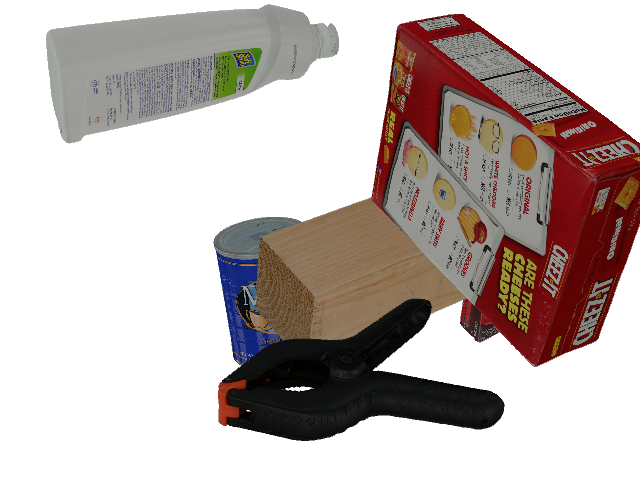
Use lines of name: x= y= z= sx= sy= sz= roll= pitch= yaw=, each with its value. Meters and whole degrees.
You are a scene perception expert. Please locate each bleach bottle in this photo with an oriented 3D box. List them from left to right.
bleach bottle: x=-0.107 y=-0.153 z=0.933 sx=0.250 sy=0.068 sz=0.103 roll=-11 pitch=-30 yaw=-17

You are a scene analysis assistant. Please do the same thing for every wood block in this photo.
wood block: x=0.052 y=0.023 z=0.977 sx=0.205 sy=0.090 sz=0.091 roll=-20 pitch=46 yaw=-28

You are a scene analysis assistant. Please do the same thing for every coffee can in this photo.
coffee can: x=-0.056 y=0.057 z=1.173 sx=0.103 sy=0.140 sz=0.103 roll=-6 pitch=22 yaw=2

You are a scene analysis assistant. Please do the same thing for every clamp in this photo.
clamp: x=0.018 y=0.081 z=0.674 sx=0.171 sy=0.039 sz=0.120 roll=-2 pitch=26 yaw=-11

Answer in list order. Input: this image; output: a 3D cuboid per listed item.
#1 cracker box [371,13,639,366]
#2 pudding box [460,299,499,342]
cracker box: x=0.129 y=-0.043 z=0.771 sx=0.072 sy=0.164 sz=0.214 roll=-18 pitch=45 yaw=-27
pudding box: x=0.202 y=0.045 z=1.113 sx=0.113 sy=0.090 sz=0.039 roll=-25 pitch=49 yaw=-24
